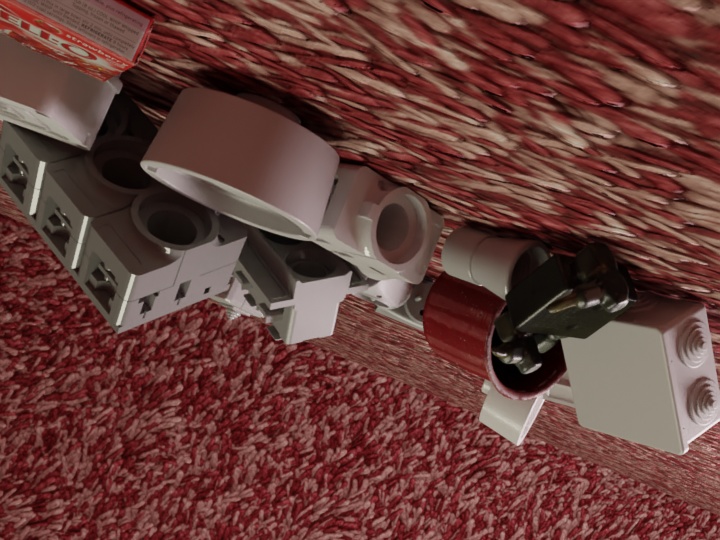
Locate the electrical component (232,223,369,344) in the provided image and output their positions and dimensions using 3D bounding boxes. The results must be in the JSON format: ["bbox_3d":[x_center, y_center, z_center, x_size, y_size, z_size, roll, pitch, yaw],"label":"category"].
[{"bbox_3d":[-0.060,-0.005,0.797,0.079,0.063,0.121,-11,-139,-30],"label":"electrical component"}]

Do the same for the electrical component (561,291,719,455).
[{"bbox_3d":[0.183,0.062,0.699,0.048,0.099,0.100,-25,-160,-31],"label":"electrical component"}]

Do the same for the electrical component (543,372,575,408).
[{"bbox_3d":[0.192,0.069,0.816,0.063,0.078,0.121,1,-177,-29],"label":"electrical component"}]

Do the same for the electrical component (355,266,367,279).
[{"bbox_3d":[-0.026,-0.012,0.881,0.077,0.044,0.079,28,162,22],"label":"electrical component"}]

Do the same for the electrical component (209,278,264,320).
[{"bbox_3d":[-0.130,0.007,1.175,0.061,0.096,0.062,28,170,-35],"label":"electrical component"}]

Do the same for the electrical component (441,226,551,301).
[{"bbox_3d":[0.085,-0.005,0.698,0.065,0.044,0.044,21,174,45],"label":"electrical component"}]

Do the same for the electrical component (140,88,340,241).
[{"bbox_3d":[-0.063,-0.066,0.615,0.108,0.060,0.108,22,172,3],"label":"electrical component"}]

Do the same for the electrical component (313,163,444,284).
[{"bbox_3d":[0.008,-0.030,0.700,0.056,0.050,0.089,14,169,46],"label":"electrical component"}]

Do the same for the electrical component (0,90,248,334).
[{"bbox_3d":[-0.154,-0.045,0.688,0.089,0.061,0.150,-23,-118,-41],"label":"electrical component"}]

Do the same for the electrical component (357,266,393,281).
[{"bbox_3d":[0.013,-0.019,0.784,0.045,0.045,0.055,20,172,13],"label":"electrical component"}]

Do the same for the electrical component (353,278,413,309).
[{"bbox_3d":[0.000,0.000,0.955,0.079,0.044,0.077,19,172,23],"label":"electrical component"}]

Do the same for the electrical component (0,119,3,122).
[{"bbox_3d":[-0.241,-0.122,0.796,0.064,0.042,0.081,24,172,15],"label":"electrical component"}]

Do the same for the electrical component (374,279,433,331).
[{"bbox_3d":[0.059,0.032,1.009,0.077,0.044,0.079,23,172,-4],"label":"electrical component"}]

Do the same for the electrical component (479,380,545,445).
[{"bbox_3d":[0.165,0.124,1.143,0.060,0.108,0.108,26,174,15],"label":"electrical component"}]

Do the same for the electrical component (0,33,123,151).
[{"bbox_3d":[-0.206,-0.123,0.632,0.113,0.057,0.078,20,172,11],"label":"electrical component"}]
